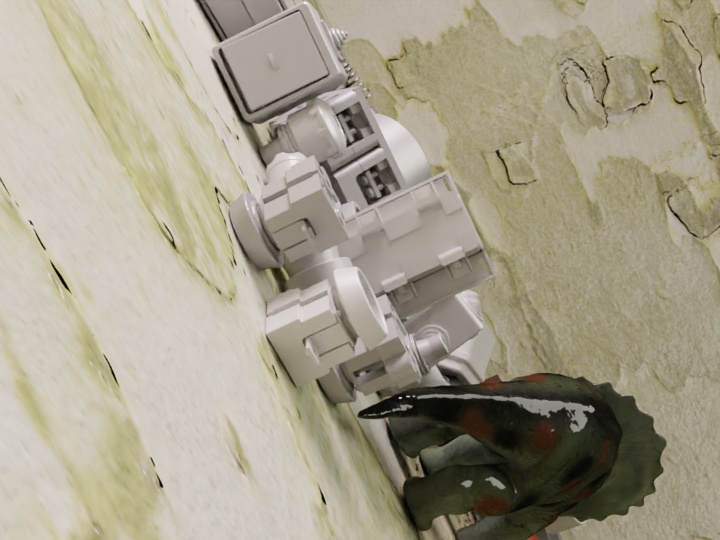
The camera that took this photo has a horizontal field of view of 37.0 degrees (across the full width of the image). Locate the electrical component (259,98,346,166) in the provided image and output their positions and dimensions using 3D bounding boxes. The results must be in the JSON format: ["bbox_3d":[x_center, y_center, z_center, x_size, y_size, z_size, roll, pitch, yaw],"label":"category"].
[{"bbox_3d":[-0.044,-0.097,0.806,0.048,0.062,0.048,-25,90,-83],"label":"electrical component"}]

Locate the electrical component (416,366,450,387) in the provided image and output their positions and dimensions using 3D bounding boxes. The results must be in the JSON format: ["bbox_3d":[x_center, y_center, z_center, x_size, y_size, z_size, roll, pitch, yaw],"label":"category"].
[{"bbox_3d":[0.062,0.108,0.994,0.040,0.040,0.046,58,4,-48],"label":"electrical component"}]

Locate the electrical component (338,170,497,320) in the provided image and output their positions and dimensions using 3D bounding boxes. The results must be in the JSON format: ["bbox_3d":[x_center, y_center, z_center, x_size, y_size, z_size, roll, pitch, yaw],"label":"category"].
[{"bbox_3d":[0.019,-0.007,0.716,0.063,0.121,0.078,22,43,-81],"label":"electrical component"}]

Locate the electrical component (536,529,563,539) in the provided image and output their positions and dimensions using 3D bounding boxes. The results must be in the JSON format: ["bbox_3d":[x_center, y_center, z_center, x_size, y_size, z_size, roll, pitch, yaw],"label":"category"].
[{"bbox_3d":[0.174,0.263,1.197,0.150,0.062,0.089,68,7,24],"label":"electrical component"}]

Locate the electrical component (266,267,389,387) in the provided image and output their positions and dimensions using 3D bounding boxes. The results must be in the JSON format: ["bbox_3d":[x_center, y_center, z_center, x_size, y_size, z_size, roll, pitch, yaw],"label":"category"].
[{"bbox_3d":[-0.018,0.028,0.587,0.066,0.055,0.048,-99,163,-67],"label":"electrical component"}]

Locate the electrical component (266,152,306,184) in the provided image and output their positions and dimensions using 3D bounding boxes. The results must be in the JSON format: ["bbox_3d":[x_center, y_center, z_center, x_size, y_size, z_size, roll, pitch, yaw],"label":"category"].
[{"bbox_3d":[-0.046,-0.054,0.757,0.035,0.035,0.061,58,12,-45],"label":"electrical component"}]

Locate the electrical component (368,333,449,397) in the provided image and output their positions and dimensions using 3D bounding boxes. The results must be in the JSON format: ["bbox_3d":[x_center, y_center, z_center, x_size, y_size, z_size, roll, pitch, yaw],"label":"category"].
[{"bbox_3d":[0.038,0.070,0.839,0.043,0.062,0.043,-25,90,-83],"label":"electrical component"}]

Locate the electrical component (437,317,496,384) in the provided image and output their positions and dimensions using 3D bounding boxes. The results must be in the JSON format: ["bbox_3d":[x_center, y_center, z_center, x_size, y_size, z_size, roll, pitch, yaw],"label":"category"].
[{"bbox_3d":[0.085,0.075,1.072,0.113,0.078,0.057,49,59,-67],"label":"electrical component"}]

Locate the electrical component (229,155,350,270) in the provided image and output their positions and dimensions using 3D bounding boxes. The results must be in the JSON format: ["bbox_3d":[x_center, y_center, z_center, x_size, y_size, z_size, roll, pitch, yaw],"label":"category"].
[{"bbox_3d":[-0.041,-0.030,0.618,0.048,0.055,0.066,61,8,-31],"label":"electrical component"}]

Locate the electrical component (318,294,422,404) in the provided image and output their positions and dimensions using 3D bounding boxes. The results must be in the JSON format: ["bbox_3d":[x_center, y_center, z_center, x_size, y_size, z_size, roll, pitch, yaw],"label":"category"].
[{"bbox_3d":[0.001,0.051,0.654,0.066,0.055,0.048,-105,168,-55],"label":"electrical component"}]

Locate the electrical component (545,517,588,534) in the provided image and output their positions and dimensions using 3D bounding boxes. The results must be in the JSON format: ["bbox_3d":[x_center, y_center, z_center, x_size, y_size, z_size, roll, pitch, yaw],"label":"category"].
[{"bbox_3d":[0.198,0.224,1.122,0.099,0.064,0.099,43,37,-44],"label":"electrical component"}]

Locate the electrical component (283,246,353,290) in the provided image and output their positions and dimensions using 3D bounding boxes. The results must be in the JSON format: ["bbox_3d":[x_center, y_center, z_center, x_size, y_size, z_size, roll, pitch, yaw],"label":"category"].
[{"bbox_3d":[-0.029,-0.004,0.665,0.045,0.045,0.055,31,35,-78],"label":"electrical component"}]

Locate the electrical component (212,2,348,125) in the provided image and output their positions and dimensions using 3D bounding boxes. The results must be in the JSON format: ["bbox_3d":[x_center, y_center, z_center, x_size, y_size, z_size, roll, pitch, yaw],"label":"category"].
[{"bbox_3d":[-0.054,-0.156,0.802,0.061,0.096,0.061,-50,115,-83],"label":"electrical component"}]

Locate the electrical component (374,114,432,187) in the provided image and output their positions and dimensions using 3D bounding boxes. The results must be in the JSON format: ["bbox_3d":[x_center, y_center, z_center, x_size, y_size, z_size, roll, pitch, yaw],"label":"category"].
[{"bbox_3d":[0.017,-0.089,0.974,0.108,0.060,0.108,35,-36,30],"label":"electrical component"}]

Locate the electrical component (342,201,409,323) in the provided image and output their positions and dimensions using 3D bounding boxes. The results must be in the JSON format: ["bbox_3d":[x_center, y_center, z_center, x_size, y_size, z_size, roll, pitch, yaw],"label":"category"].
[{"bbox_3d":[0.000,0.000,0.807,0.108,0.060,0.108,63,7,-14],"label":"electrical component"}]

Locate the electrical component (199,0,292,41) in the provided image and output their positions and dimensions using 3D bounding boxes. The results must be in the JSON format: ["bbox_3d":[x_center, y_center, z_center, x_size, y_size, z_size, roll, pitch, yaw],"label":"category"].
[{"bbox_3d":[-0.095,-0.223,0.868,0.096,0.062,0.061,60,8,-36],"label":"electrical component"}]

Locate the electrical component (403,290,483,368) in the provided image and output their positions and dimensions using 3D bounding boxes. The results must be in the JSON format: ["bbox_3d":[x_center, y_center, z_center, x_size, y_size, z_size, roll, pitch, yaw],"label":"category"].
[{"bbox_3d":[0.059,0.050,0.928,0.048,0.100,0.099,52,8,-4],"label":"electrical component"}]

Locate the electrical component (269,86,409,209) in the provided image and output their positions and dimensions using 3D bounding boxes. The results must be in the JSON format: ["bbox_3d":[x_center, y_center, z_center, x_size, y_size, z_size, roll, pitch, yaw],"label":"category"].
[{"bbox_3d":[-0.010,-0.068,0.892,0.150,0.062,0.089,63,-19,-15],"label":"electrical component"}]
